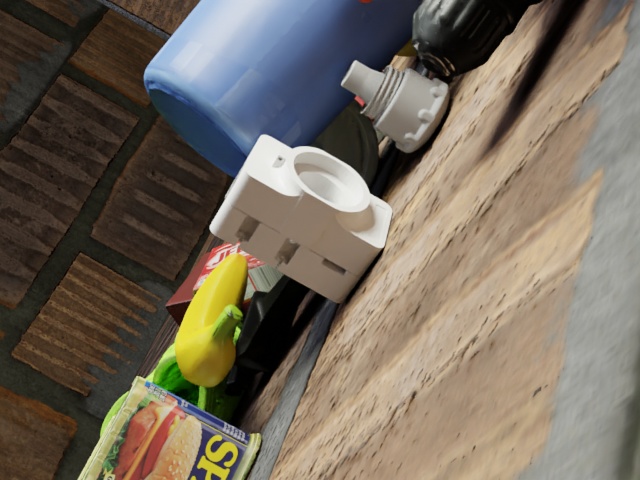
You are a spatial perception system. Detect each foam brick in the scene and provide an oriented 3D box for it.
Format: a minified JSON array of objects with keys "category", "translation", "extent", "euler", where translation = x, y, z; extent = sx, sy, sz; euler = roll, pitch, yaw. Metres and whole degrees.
[{"category":"foam brick","translation":[-0.088,0.050,0.946],"extent":[0.053,0.051,0.078],"euler":[-12,30,37]}]

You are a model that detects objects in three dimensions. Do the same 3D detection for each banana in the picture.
[{"category":"banana","translation":[-0.069,0.057,0.722],"extent":[0.069,0.037,0.198],"euler":[-50,10,5]}]

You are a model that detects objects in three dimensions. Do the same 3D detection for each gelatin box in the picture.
[{"category":"gelatin box","translation":[-0.053,0.019,0.866],"extent":[0.089,0.030,0.073],"euler":[-20,22,18]}]

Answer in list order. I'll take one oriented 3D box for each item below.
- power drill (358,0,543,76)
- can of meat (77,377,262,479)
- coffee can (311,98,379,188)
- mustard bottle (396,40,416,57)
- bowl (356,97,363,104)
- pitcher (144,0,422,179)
[{"category":"power drill","translation":[0.071,-0.163,0.550],"extent":[0.184,0.057,0.188],"euler":[-53,30,-9]},{"category":"can of meat","translation":[-0.095,0.143,0.629],"extent":[0.102,0.084,0.058],"euler":[-64,8,-26]},{"category":"coffee can","translation":[-0.014,-0.070,0.818],"extent":[0.103,0.102,0.140],"euler":[-60,7,5]},{"category":"mustard bottle","translation":[0.075,-0.207,0.886],"extent":[0.191,0.058,0.096],"euler":[-72,-7,-52]},{"category":"bowl","translation":[0.002,-0.100,1.015],"extent":[0.162,0.055,0.162],"euler":[-59,7,11]},{"category":"pitcher","translation":[-0.006,-0.163,0.689],"extent":[0.242,0.149,0.145],"euler":[-50,-15,-12]}]
